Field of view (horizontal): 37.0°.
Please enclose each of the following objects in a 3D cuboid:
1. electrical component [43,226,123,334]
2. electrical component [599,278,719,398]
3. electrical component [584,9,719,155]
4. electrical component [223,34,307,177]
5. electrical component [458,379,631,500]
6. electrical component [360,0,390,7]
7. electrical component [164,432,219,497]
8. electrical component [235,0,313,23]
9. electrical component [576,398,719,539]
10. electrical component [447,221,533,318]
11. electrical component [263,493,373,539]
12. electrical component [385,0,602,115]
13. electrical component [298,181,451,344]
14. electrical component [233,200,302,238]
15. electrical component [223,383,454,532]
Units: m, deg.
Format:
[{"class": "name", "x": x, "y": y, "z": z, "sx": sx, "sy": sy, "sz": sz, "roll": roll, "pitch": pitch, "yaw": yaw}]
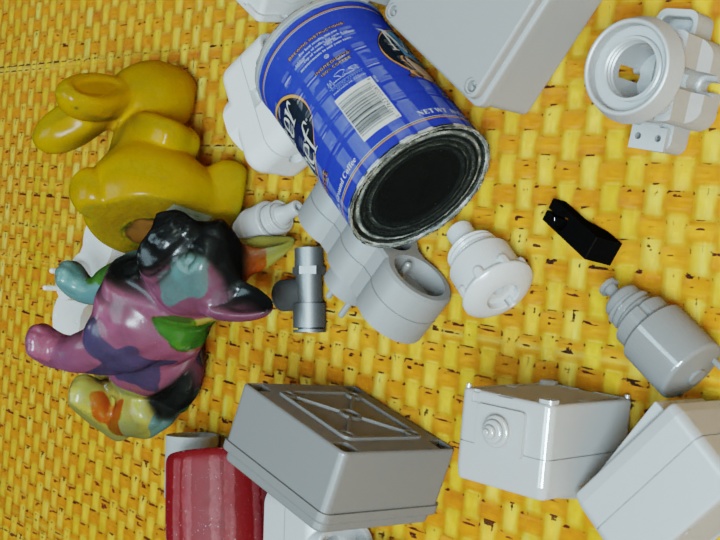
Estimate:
[{"class": "electrical component", "x": -0.255, "y": 0.010, "z": 0.989, "sx": 0.052, "sy": 0.074, "sz": 0.138, "roll": 46, "pitch": 119, "yaw": 37}, {"class": "electrical component", "x": 0.160, "y": 0.034, "z": 0.587, "sx": 0.078, "sy": 0.040, "sz": 0.040, "roll": 52, "pitch": 122, "yaw": 35}, {"class": "electrical component", "x": 0.160, "y": -0.105, "z": 0.586, "sx": 0.058, "sy": 0.057, "sz": 0.078, "roll": 18, "pitch": 100, "yaw": 45}, {"class": "electrical component", "x": -0.064, "y": -0.122, "z": 0.818, "sx": 0.059, "sy": 0.054, "sz": 0.095, "roll": -35, "pitch": 63, "yaw": 38}, {"class": "electrical component", "x": 0.100, "y": 0.097, "z": 0.604, "sx": 0.062, "sy": 0.096, "sz": 0.061, "roll": 7, "pitch": 93, "yaw": 45}, {"class": "electrical component", "x": 0.021, "y": -0.231, "z": 0.733, "sx": 0.061, "sy": 0.062, "sz": 0.096, "roll": -46, "pitch": 57, "yaw": 34}, {"class": "electrical component", "x": -0.138, "y": 0.175, "z": 0.880, "sx": 0.043, "sy": 0.043, "sz": 0.081, "roll": -2, "pitch": 86, "yaw": 46}, {"class": "electrical component", "x": -0.053, "y": -0.222, "z": 0.783, "sx": 0.099, "sy": 0.100, "sz": 0.048, "roll": 49, "pitch": 133, "yaw": 36}, {"class": "electrical component", "x": 0.162, "y": 0.115, "z": 0.564, "sx": 0.096, "sy": 0.062, "sz": 0.061, "roll": -53, "pitch": 53, "yaw": 29}, {"class": "electrical component", "x": 0.076, "y": -0.004, "z": 0.675, "sx": 0.048, "sy": 0.048, "sz": 0.062, "roll": -54, "pitch": 46, "yaw": 28}, {"class": "electrical component", "x": -0.030, "y": 0.200, "z": 0.760, "sx": 0.059, "sy": 0.054, "sz": 0.095, "roll": -1, "pitch": 86, "yaw": 46}, {"class": "electrical component", "x": 0.084, "y": -0.171, "z": 0.668, "sx": 0.108, "sy": 0.056, "sz": 0.108, "roll": 52, "pitch": 122, "yaw": 35}, {"class": "electrical component", "x": 0.000, "y": 0.000, "z": 0.745, "sx": 0.073, "sy": 0.052, "sz": 0.138, "roll": -55, "pitch": 52, "yaw": 28}, {"class": "electrical component", "x": -0.068, "y": -0.038, "z": 0.830, "sx": 0.061, "sy": 0.035, "sz": 0.035, "roll": -24, "pitch": 70, "yaw": 39}, {"class": "electrical component", "x": -0.014, "y": 0.120, "z": 0.712, "sx": 0.109, "sy": 0.109, "sz": 0.056, "roll": 27, "pitch": 104, "yaw": 43}]
